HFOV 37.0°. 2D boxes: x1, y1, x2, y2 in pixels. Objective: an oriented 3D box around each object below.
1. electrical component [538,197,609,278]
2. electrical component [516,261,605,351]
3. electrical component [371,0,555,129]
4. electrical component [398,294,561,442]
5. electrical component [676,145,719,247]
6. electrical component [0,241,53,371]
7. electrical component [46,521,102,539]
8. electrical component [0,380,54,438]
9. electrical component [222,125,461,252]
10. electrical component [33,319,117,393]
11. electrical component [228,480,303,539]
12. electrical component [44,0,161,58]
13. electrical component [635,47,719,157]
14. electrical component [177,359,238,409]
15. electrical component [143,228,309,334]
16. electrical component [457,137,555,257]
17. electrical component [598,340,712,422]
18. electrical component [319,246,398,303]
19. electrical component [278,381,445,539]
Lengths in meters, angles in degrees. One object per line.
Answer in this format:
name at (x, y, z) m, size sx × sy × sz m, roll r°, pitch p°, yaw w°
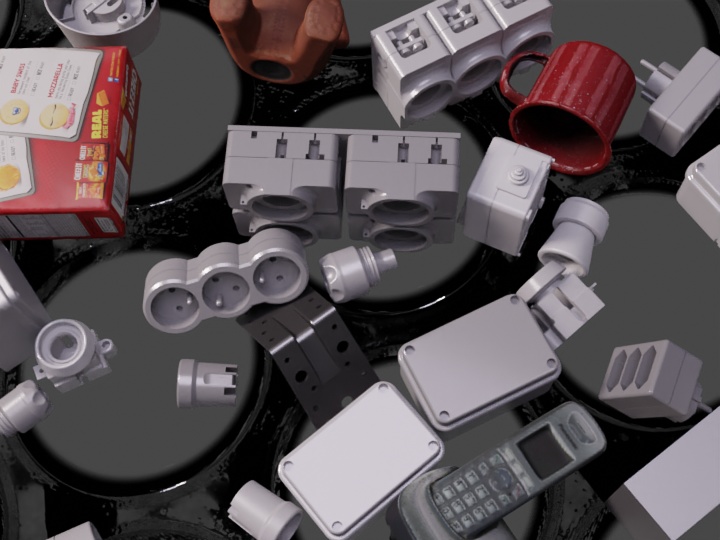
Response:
electrical component at (0.181, -0.027, 0.905) m, size 0.045 × 0.045 × 0.055 m, roll 24°, pitch 71°, yaw 11°
electrical component at (0.162, 0.026, 0.885) m, size 0.066 × 0.048 × 0.055 m, roll -39°, pitch 80°, yaw -12°
electrical component at (0.090, -0.194, 0.951) m, size 0.150 × 0.089 × 0.061 m, roll -27°, pitch 70°, yaw -8°
electrical component at (0.094, 0.078, 0.859) m, size 0.113 × 0.057 × 0.078 m, roll -25°, pitch 69°, yaw -8°
electrical component at (0.338, -0.078, 0.913) m, size 0.113 × 0.057 × 0.078 m, roll -34°, pitch 71°, yaw -11°
electrical component at (-0.307, 0.015, 0.872) m, size 0.056 × 0.108 × 0.108 m, roll -35°, pitch 71°, yaw -8°
electrical component at (-0.216, 0.223, 0.814) m, size 0.047 × 0.055 × 0.055 m, roll -26°, pitch 69°, yaw -12°
electrical component at (-0.281, 0.118, 0.869) m, size 0.061 × 0.035 × 0.035 m, roll -37°, pitch 72°, yaw -10°
electrical component at (-0.013, -0.065, 0.894) m, size 0.186 × 0.105 × 0.060 m, roll 2°, pitch 68°, yaw 3°
electrical component at (-0.236, 0.068, 0.876) m, size 0.066 × 0.055 × 0.048 m, roll -23°, pitch 69°, yaw -7°
electrical component at (-0.074, 0.189, 0.831) m, size 0.046 × 0.040 × 0.040 m, roll 31°, pitch 72°, yaw 19°
electrical component at (-0.235, -0.243, 0.997) m, size 0.099 × 0.064 × 0.099 m, roll -1°, pitch 68°, yaw 2°
electrical component at (0.275, -0.159, 0.953) m, size 0.076 × 0.047 × 0.083 m, roll 38°, pitch 75°, yaw 16°
electrical component at (-0.123, 0.093, 0.871) m, size 0.046 × 0.040 × 0.040 m, roll 2°, pitch 68°, yaw -3°
electrical component at (-0.113, 0.001, 0.901) m, size 0.138 × 0.052 × 0.073 m, roll -17°, pitch 29°, yaw 2°
electrical component at (0.119, -0.064, 0.894) m, size 0.061 × 0.096 × 0.061 m, roll 23°, pitch 70°, yaw 11°
electrical component at (0.242, 0.095, 0.847) m, size 0.077 × 0.066 × 0.047 m, roll 30°, pitch 70°, yaw -17°
electrical component at (0.000, 0.000, 0.902) m, size 0.062 × 0.043 × 0.043 m, roll -19°, pitch 69°, yaw -7°
electrical component at (0.002, 0.150, 0.833) m, size 0.113 × 0.057 × 0.078 m, roll -38°, pitch 72°, yaw -12°
